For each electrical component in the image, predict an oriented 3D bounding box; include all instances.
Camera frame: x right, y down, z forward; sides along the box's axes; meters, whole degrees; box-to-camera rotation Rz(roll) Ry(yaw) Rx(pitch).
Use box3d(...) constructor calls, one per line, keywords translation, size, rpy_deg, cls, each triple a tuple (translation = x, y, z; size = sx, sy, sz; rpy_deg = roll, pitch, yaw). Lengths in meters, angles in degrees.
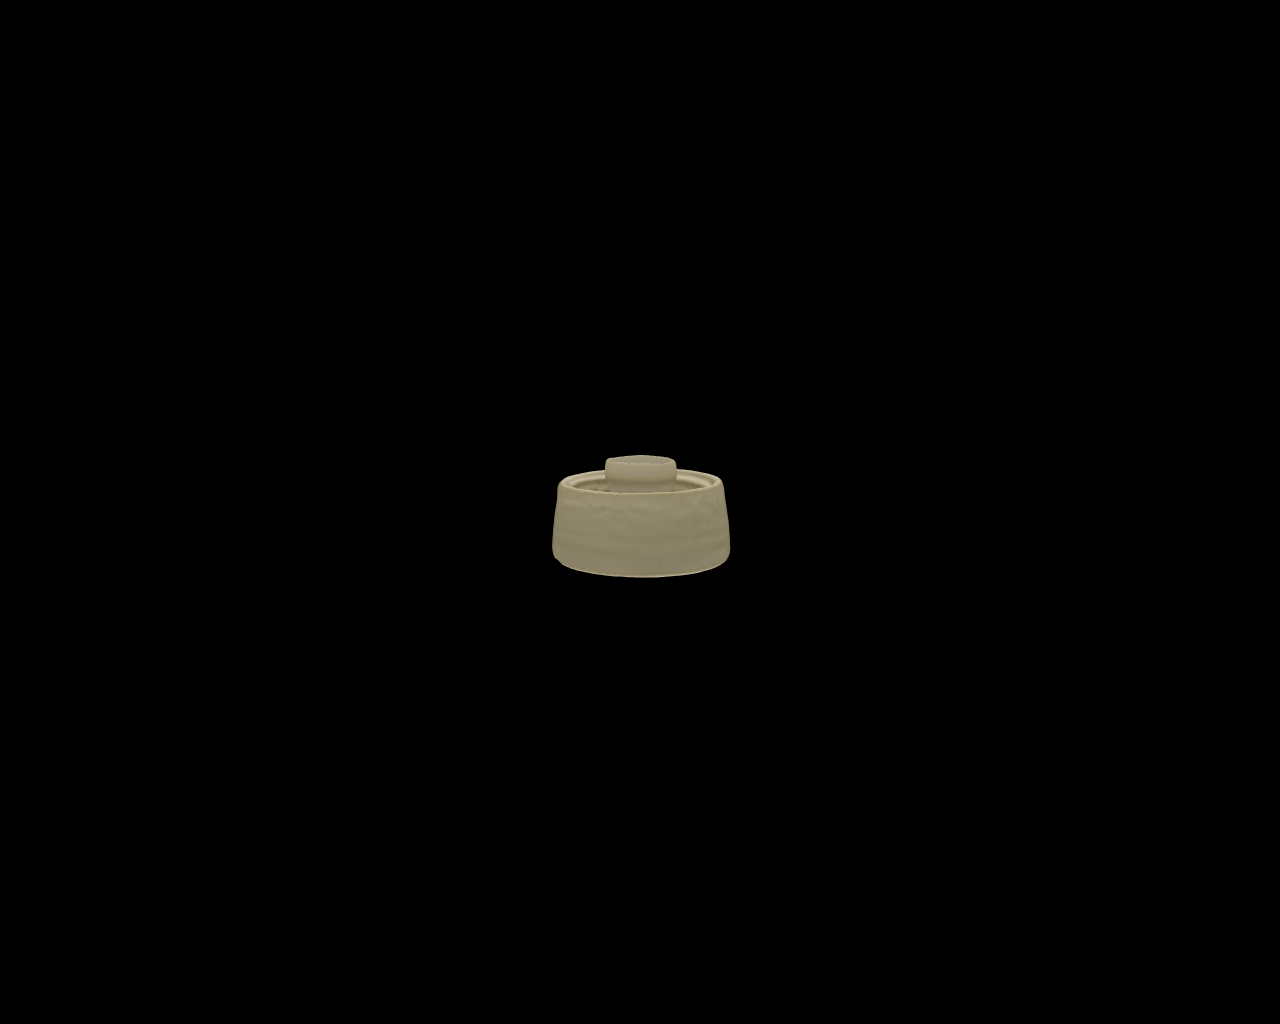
box3d(translation=(0.001, -0.003, 0.650), size=(0.108, 0.060, 0.108), rpy_deg=(0, 11, 0), cls="electrical component")
